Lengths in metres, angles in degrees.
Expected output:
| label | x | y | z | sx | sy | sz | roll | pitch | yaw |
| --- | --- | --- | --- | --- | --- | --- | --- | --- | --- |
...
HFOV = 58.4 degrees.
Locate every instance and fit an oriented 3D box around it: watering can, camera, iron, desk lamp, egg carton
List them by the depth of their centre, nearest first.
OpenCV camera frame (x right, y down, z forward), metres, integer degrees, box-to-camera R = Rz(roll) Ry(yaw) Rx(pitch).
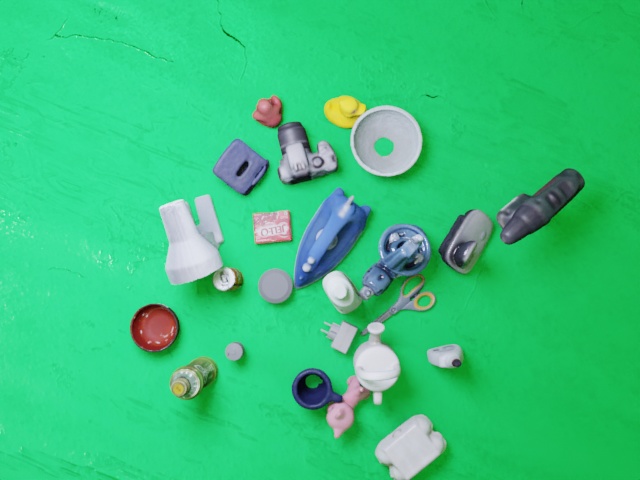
| label | x | y | z | sx | sy | sz | roll | pitch | yaw |
| --- | --- | --- | --- | --- | --- | --- | --- | --- | --- |
| watering can | 0.123 | 0.273 | 1.260 | 0.101 | 0.194 | 0.173 | -24 | 86 | 0 |
| desk lamp | -0.289 | -0.005 | 1.278 | 0.118 | 0.213 | 0.203 | -18 | 86 | 1 |
| iron | 0.012 | 0.005 | 1.306 | 0.118 | 0.141 | 0.258 | 32 | 88 | 3 |
| egg carton | 0.206 | 0.475 | 1.308 | 0.150 | 0.069 | 0.107 | -40 | 86 | -1 |
| camera | -0.040 | -0.211 | 1.340 | 0.143 | 0.101 | 0.137 | -15 | 86 | 1 |

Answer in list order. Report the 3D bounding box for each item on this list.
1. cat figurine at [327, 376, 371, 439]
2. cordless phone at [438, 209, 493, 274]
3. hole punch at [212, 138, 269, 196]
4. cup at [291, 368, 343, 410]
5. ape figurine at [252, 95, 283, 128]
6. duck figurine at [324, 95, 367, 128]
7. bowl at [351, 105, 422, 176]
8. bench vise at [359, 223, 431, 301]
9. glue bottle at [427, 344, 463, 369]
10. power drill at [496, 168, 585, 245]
| label | x | y | z | sx | sy | sz | roll | pitch | yaw |
| --- | --- | --- | --- | --- | --- | --- | --- | --- | --- |
| cat figurine | 0.060 | 0.378 | 1.294 | 0.067 | 0.118 | 0.128 | 39 | 88 | 4 |
| cordless phone | 0.339 | 0.000 | 1.276 | 0.094 | 0.185 | 0.148 | 27 | 88 | 3 |
| hole punch | -0.183 | -0.171 | 1.346 | 0.101 | 0.091 | 0.109 | 36 | 88 | 3 |
| cup | -0.003 | 0.337 | 1.309 | 0.117 | 0.095 | 0.092 | 19 | 87 | 3 |
| ape figurine | -0.125 | -0.308 | 1.353 | 0.078 | 0.092 | 0.076 | -21 | 86 | 0 |
| duck figurine | 0.062 | -0.311 | 1.351 | 0.104 | 0.086 | 0.077 | 10 | 87 | 2 |
| bowl | 0.154 | -0.226 | 1.350 | 0.167 | 0.075 | 0.167 | 0 | 86 | 1 |
| bench vise | 0.174 | 0.054 | 1.260 | 0.121 | 0.220 | 0.207 | 23 | 87 | 3 |
| glue bottle | 0.287 | 0.263 | 1.267 | 0.078 | 0.173 | 0.037 | -11 | 86 | 1 |
| power drill | 0.466 | -0.062 | 1.265 | 0.229 | 0.208 | 0.075 | -41 | 86 | -1 |
